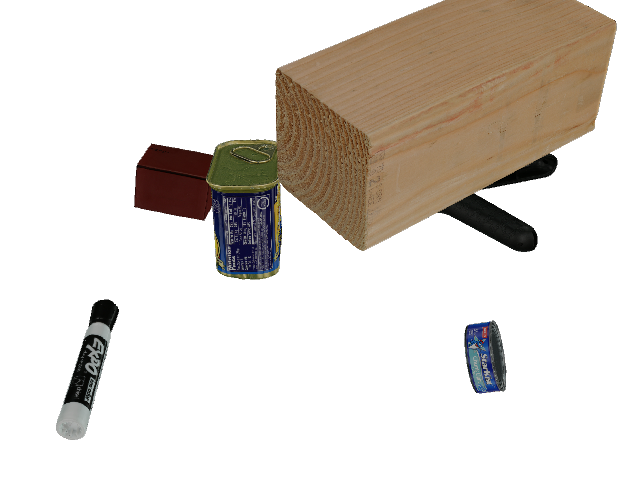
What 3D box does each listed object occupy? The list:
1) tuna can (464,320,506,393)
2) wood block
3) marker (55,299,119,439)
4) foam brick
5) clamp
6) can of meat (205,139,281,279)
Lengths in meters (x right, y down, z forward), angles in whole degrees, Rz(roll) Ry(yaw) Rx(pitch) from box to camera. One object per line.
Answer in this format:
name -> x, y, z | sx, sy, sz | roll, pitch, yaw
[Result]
tuna can -> 0.199, 0.141, 1.290 | 0.034, 0.086, 0.086 | -9, -3, 17
wood block -> 0.080, -0.088, 0.685 | 0.205, 0.090, 0.091 | -27, 48, -28
marker -> -0.153, 0.081, 0.706 | 0.020, 0.020, 0.121 | 0, 37, 2
foam brick -> -0.148, -0.061, 1.106 | 0.078, 0.051, 0.053 | 11, 32, 4
clamp -> 0.118, -0.055, 1.000 | 0.210, 0.036, 0.164 | 13, 32, 20
can of meat -> -0.059, -0.026, 0.877 | 0.057, 0.084, 0.102 | -1, 26, 1
